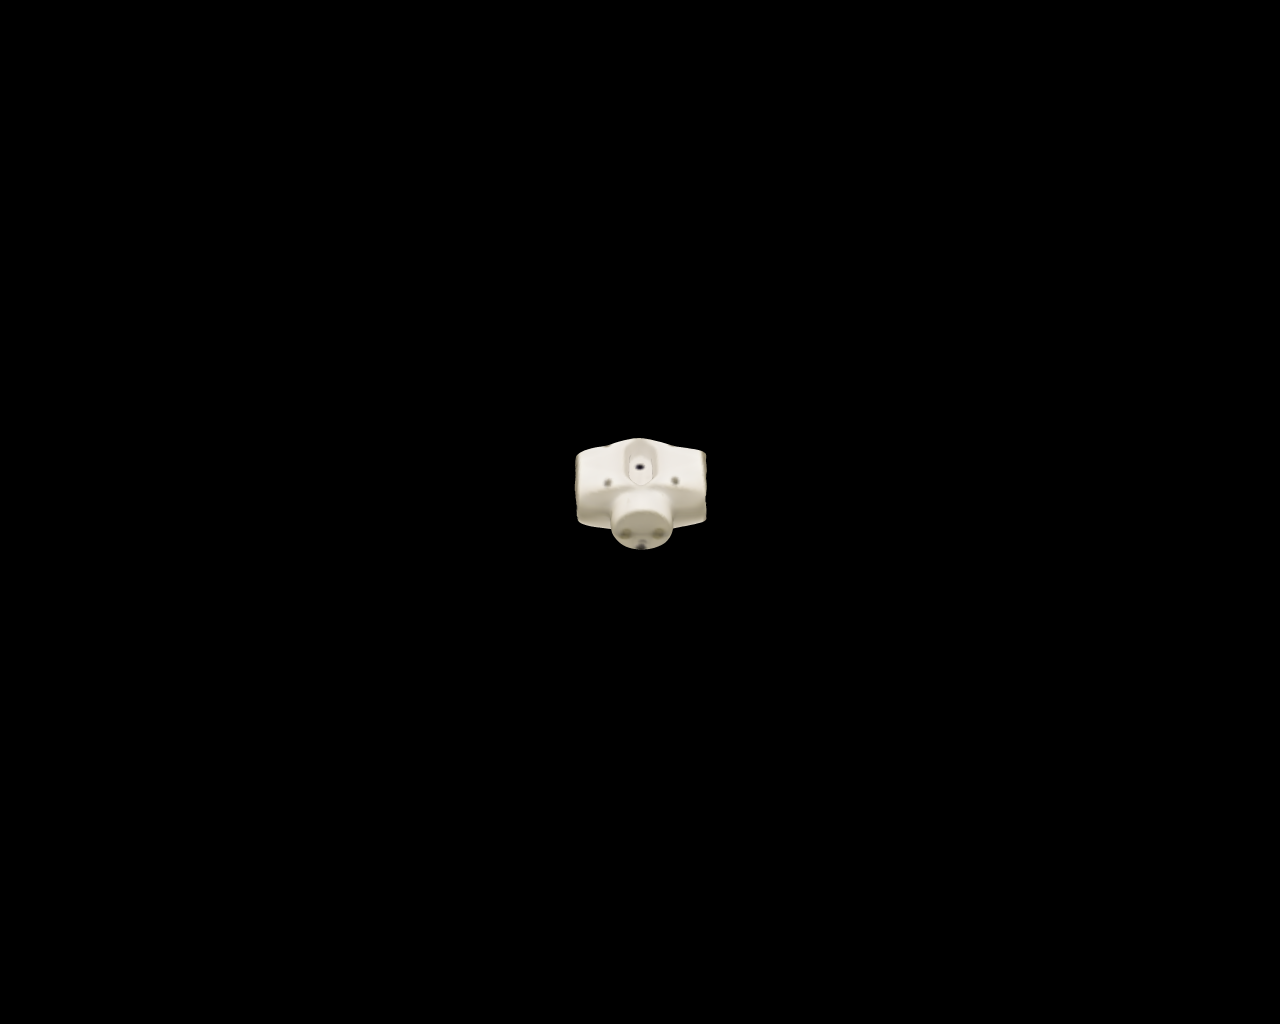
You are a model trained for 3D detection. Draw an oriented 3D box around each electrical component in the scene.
[{"bbox_3d":[0.001,-0.003,0.650,0.077,0.079,0.043,0,-43,0],"label":"electrical component"}]
